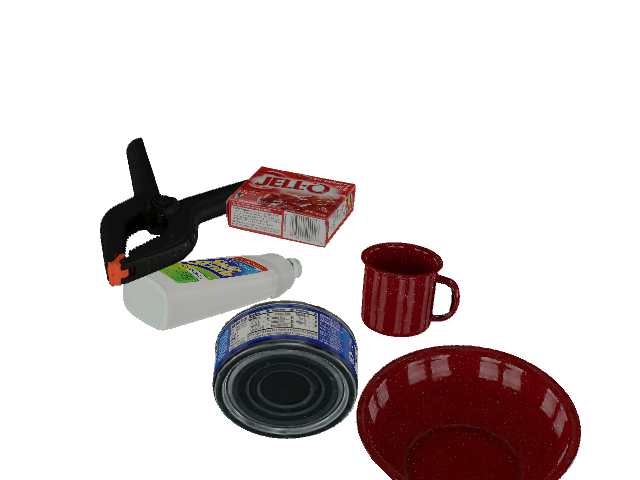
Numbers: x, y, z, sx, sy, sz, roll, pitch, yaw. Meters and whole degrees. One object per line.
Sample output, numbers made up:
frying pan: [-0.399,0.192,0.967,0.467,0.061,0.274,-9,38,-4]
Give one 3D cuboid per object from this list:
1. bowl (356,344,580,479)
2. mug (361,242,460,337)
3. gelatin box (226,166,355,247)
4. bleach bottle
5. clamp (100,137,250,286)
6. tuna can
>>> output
bowl: [0.107,0.149,0.788,0.162,0.055,0.162,-1,36,0]
mug: [0.101,0.059,1.214,0.117,0.081,0.093,10,24,15]
gelatin box: [-0.024,-0.030,0.889,0.089,0.030,0.073,12,29,17]
bleach bottle: [-0.132,0.055,1.427,0.250,0.068,0.103,-12,28,-42]
clamp: [-0.163,-0.031,1.056,0.165,0.036,0.209,20,41,18]
tuna can: [-0.020,0.077,0.625,0.086,0.086,0.033,0,40,0]
